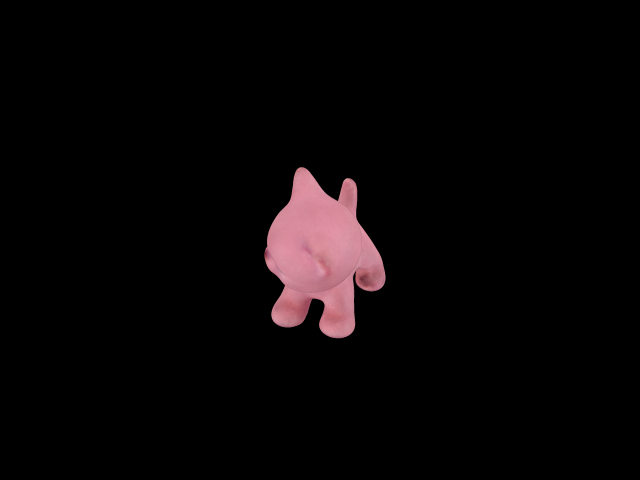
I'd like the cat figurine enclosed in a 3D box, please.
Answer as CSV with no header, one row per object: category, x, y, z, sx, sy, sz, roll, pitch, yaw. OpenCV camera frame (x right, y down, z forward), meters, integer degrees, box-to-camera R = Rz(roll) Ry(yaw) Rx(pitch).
cat figurine,0.004,0.001,0.400,0.067,0.118,0.128,11,32,18
